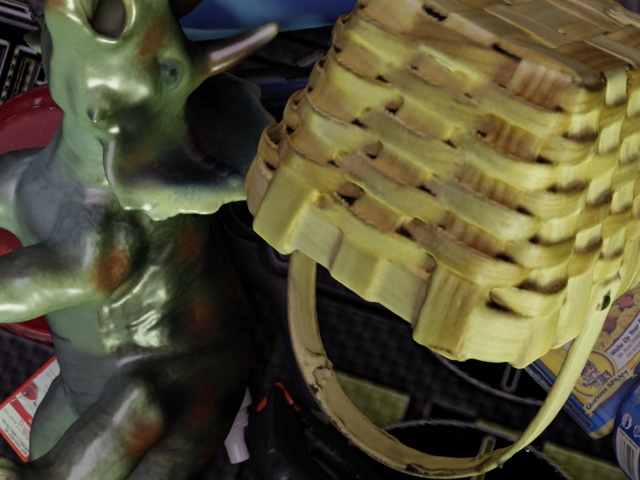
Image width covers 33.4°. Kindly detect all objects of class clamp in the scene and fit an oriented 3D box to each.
[{"bbox_3d":[0.027,0.154,0.542,0.036,0.164,0.210,-51,40,10],"label":"clamp"},{"bbox_3d":[-0.004,0.001,0.593,0.120,0.039,0.171,-35,96,10],"label":"clamp"}]

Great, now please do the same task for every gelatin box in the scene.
[{"bbox_3d":[-0.138,0.102,0.629,0.089,0.030,0.073,-42,83,3],"label":"gelatin box"}]

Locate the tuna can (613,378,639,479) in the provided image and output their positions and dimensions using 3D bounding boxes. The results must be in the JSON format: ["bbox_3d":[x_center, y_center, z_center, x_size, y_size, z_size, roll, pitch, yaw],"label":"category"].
[{"bbox_3d":[0.192,0.098,0.537,0.086,0.034,0.086,-6,113,-14],"label":"tuna can"}]

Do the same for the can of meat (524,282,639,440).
[{"bbox_3d":[0.151,0.043,0.571,0.102,0.057,0.084,-44,85,6],"label":"can of meat"}]

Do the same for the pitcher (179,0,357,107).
[{"bbox_3d":[0.012,-0.164,0.561,0.243,0.149,0.145,-1,72,10],"label":"pitcher"}]

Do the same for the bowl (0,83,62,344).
[{"bbox_3d":[-0.145,-0.024,0.603,0.162,0.055,0.162,-1,78,3],"label":"bowl"}]
